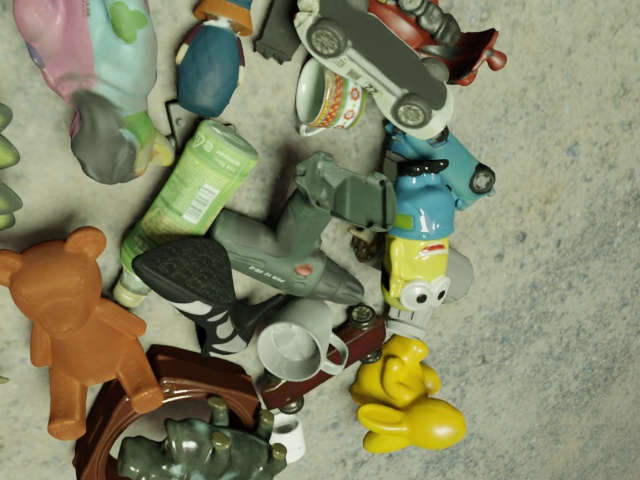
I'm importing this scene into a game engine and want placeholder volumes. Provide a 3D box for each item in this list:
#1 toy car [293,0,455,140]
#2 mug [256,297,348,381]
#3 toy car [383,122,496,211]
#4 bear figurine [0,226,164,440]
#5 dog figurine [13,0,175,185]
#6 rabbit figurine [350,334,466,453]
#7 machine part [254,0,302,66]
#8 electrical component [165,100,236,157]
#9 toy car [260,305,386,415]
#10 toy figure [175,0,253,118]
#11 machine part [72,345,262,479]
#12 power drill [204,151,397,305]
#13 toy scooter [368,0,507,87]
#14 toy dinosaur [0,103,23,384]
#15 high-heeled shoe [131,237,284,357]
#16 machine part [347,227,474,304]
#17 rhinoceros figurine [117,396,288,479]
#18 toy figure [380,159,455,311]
[{"bbox_3d":[0.060,-0.185,0.557,0.201,0.056,0.073,35,63,-18],"label":"toy car"},{"bbox_3d":[-0.013,0.118,0.676,0.110,0.107,0.080,24,116,3],"label":"mug"},{"bbox_3d":[0.135,-0.084,0.671,0.161,0.109,0.103,35,95,-31],"label":"toy car"},{"bbox_3d":[-0.235,0.090,0.525,0.120,0.132,0.195,-16,144,-18],"label":"bear figurine"},{"bbox_3d":[-0.191,-0.160,0.488,0.108,0.192,0.219,-2,143,-5],"label":"dog figurine"},{"bbox_3d":[0.125,0.230,0.764,0.162,0.173,0.121,-23,123,-20],"label":"rabbit figurine"},{"bbox_3d":[-0.021,-0.250,0.567,0.084,0.039,0.139,29,96,-37],"label":"machine part"},{"bbox_3d":[-0.138,-0.124,0.573,0.094,0.021,0.063,-17,117,-18],"label":"electrical component"},{"bbox_3d":[0.005,0.164,0.748,0.202,0.053,0.089,-28,131,-17],"label":"toy car"},{"bbox_3d":[-0.101,-0.201,0.531,0.064,0.058,0.154,17,89,-51],"label":"toy figure"},{"bbox_3d":[-0.183,0.245,0.672,0.201,0.087,0.201,23,99,-33],"label":"machine part"},{"bbox_3d":[-0.001,-0.002,0.612,0.232,0.207,0.086,20,59,-22],"label":"power drill"},{"bbox_3d":[0.131,-0.224,0.594,0.183,0.135,0.075,26,98,-31],"label":"toy scooter"},{"bbox_3d":[-0.363,-0.053,0.449,0.198,0.105,0.470,-6,120,-28],"label":"toy dinosaur"},{"bbox_3d":[-0.143,0.075,0.581,0.145,0.086,0.248,-32,149,19],"label":"high-heeled shoe"},{"bbox_3d":[0.130,0.026,0.735,0.243,0.079,0.079,28,97,-33],"label":"machine part"},{"bbox_3d":[-0.129,0.242,0.609,0.190,0.073,0.112,18,113,-32],"label":"rhinoceros figurine"},{"bbox_3d":[0.112,-0.004,0.621,0.082,0.089,0.180,-2,103,-1],"label":"toy figure"}]
